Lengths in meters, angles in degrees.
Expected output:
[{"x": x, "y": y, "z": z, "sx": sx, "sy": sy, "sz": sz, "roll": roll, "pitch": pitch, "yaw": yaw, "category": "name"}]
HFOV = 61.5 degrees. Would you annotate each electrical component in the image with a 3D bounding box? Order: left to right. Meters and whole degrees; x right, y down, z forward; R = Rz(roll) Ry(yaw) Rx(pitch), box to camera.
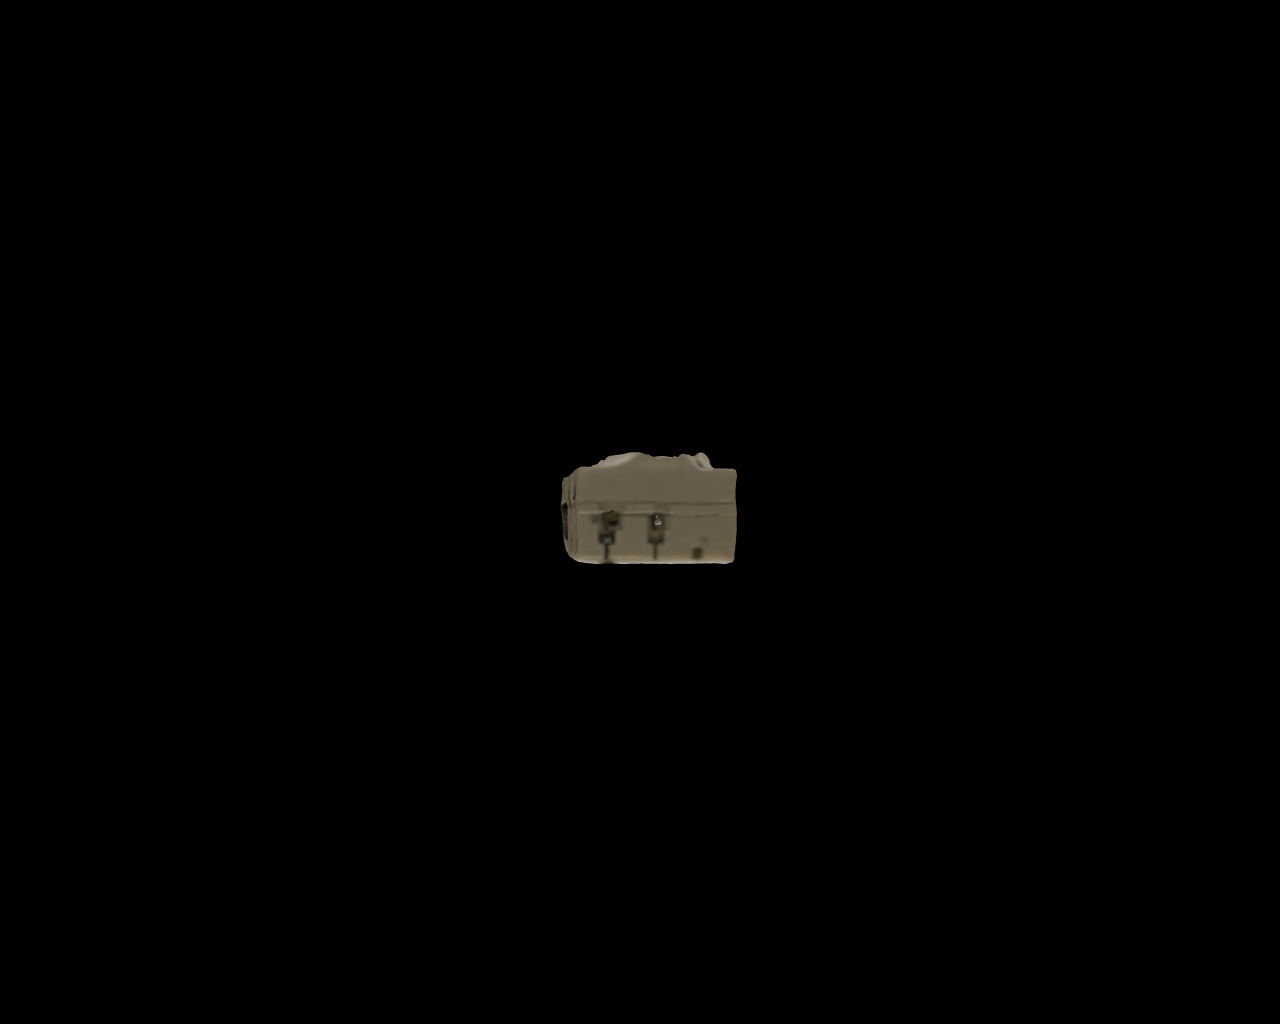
[{"x": 0.001, "y": -0.003, "z": 0.650, "sx": 0.089, "sy": 0.061, "sz": 0.150, "roll": 0, "pitch": 0, "yaw": -7, "category": "electrical component"}]
